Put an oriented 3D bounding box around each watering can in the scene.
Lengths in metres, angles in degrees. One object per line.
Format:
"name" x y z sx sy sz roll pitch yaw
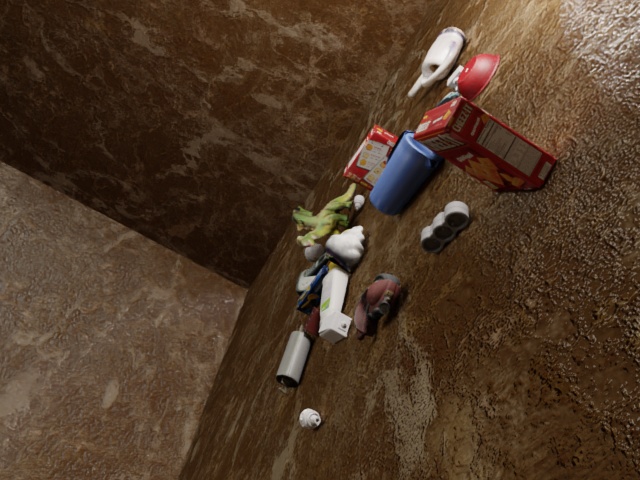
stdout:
"watering can" 0.438 -0.668 1.952 0.226 0.103 0.346 -61 10 -8

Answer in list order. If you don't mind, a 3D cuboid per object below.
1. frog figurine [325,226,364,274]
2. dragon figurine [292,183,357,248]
"frog figurine" 0.097 0.012 1.740 0.138 0.120 0.161 22 72 47
"dragon figurine" 0.006 -0.105 2.092 0.420 0.243 0.119 -74 -11 -45
